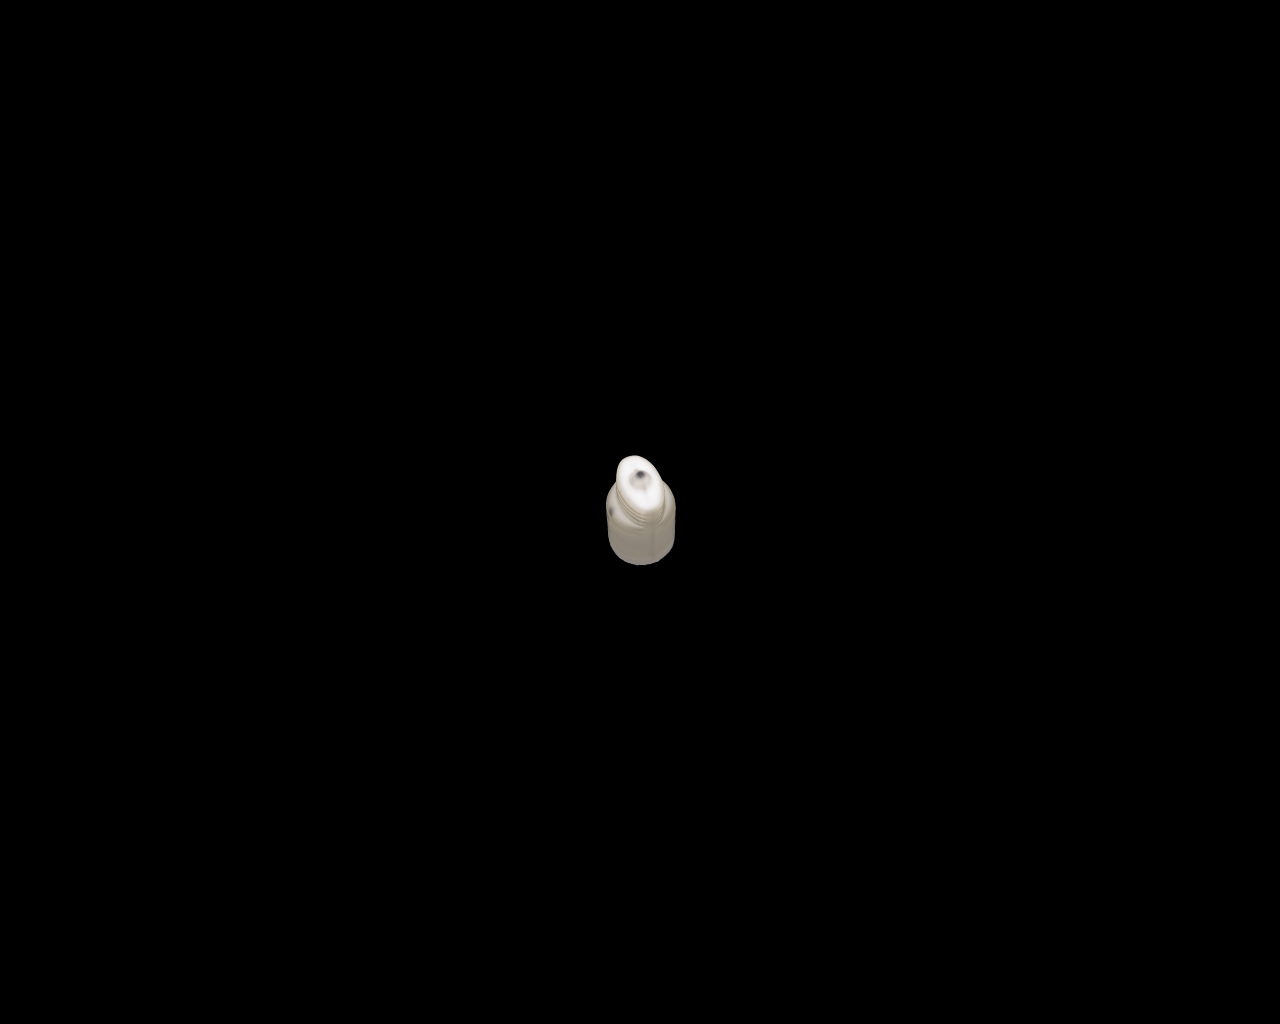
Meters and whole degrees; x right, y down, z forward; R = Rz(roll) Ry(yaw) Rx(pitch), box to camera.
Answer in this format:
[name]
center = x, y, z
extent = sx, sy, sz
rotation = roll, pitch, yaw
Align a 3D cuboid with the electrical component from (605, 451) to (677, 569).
[electrical component]
center = 0.001, -0.003, 0.650
extent = 0.043, 0.043, 0.080
rotation = 0, -30, 0
